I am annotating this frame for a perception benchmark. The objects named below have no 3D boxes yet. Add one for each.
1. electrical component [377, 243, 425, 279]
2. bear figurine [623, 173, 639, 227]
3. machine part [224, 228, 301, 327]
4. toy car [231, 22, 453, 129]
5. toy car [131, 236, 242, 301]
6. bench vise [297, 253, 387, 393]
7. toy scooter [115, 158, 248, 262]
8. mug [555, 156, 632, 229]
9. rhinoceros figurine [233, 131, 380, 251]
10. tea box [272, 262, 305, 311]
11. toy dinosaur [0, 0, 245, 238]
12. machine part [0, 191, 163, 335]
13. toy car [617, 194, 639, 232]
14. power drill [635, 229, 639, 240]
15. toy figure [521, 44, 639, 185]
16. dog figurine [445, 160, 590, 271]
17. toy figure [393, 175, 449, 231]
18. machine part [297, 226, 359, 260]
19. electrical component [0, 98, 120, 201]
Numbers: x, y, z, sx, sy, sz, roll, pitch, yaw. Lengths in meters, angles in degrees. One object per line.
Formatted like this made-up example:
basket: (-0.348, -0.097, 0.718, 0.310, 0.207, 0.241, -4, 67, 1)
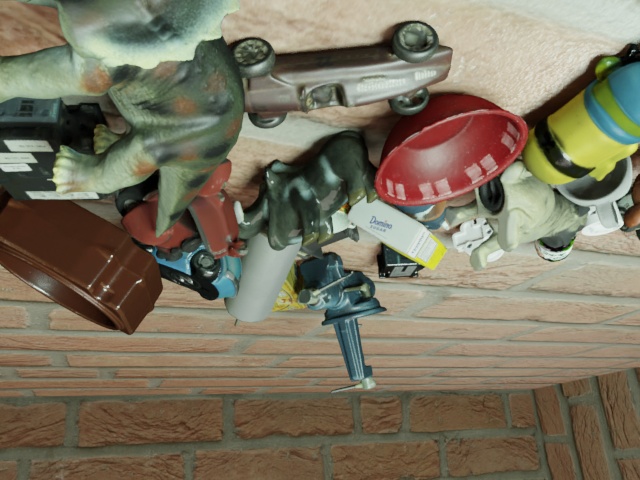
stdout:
electrical component: (0.140, 0.024, 0.890, 0.075, 0.048, 0.119, -1, 159, -8)
bear figurine: (0.438, -0.071, 0.572, 0.120, 0.132, 0.195, -35, 159, -46)
machine part: (-0.082, 0.038, 0.772, 0.079, 0.079, 0.243, 7, 130, -23)
toy car: (0.016, -0.139, 0.477, 0.202, 0.053, 0.089, -4, 155, 2)
toy car: (-0.172, 0.010, 0.730, 0.162, 0.103, 0.109, 21, 154, 4)
bench vise: (0.047, 0.144, 0.939, 0.129, 0.240, 0.223, -16, 170, 18)
toy scooter: (-0.150, -0.025, 0.614, 0.184, 0.135, 0.075, -26, -171, 36)
mug: (0.335, -0.067, 0.640, 0.081, 0.109, 0.107, -26, 162, 31)
rhinoceros figurine: (-0.021, -0.049, 0.616, 0.190, 0.112, 0.073, -32, 174, 26)
tea box: (-0.087, 0.071, 0.936, 0.098, 0.068, 0.169, -6, 158, 5)
toy dinosaur: (-0.125, -0.115, 0.408, 0.192, 0.131, 0.404, -5, 157, 7)
machine part: (-0.307, 0.031, 0.675, 0.201, 0.087, 0.201, 27, 154, 0)
toy car: (0.472, -0.063, 0.727, 0.073, 0.056, 0.201, -8, 159, -5)
power drill: (0.620, -0.036, 0.799, 0.232, 0.086, 0.207, 3, 164, -9)
toy figure: (0.277, -0.121, 0.524, 0.089, 0.082, 0.180, 2, 159, -22)
dog figurine: (0.284, -0.052, 0.693, 0.191, 0.121, 0.172, -13, 162, -16)
toy figure: (0.131, -0.052, 0.692, 0.058, 0.064, 0.154, -47, 149, 9)
machine part: (-0.002, -0.002, 0.817, 0.084, 0.039, 0.139, 27, 145, -37)
electrical component: (-0.269, -0.091, 0.535, 0.115, 0.058, 0.134, -2, 157, -9)
